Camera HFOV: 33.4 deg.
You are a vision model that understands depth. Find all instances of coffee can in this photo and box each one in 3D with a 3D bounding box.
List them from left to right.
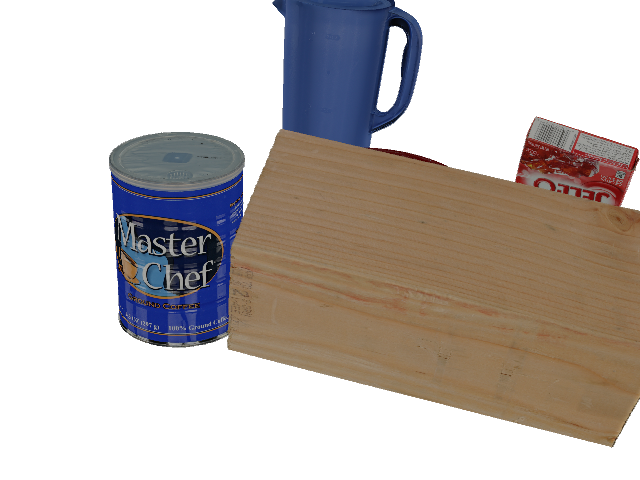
[{"bbox_3d":[-0.111,-0.002,0.839,0.103,0.140,0.103,2,27,-1],"label":"coffee can"}]

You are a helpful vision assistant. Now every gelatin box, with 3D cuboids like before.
[{"bbox_3d":[0.208,-0.055,0.876,0.089,0.030,0.073,20,-33,14],"label":"gelatin box"}]

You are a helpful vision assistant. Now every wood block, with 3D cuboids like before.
[{"bbox_3d":[0.063,0.024,0.554,0.206,0.090,0.090,13,-41,6],"label":"wood block"}]

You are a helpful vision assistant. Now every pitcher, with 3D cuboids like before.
[{"bbox_3d":[0.024,-0.186,1.316,0.144,0.243,0.149,-9,29,-27],"label":"pitcher"}]

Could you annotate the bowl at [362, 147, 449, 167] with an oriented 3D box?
[{"bbox_3d":[0.070,-0.045,1.115,0.162,0.055,0.162,6,23,-3],"label":"bowl"}]
